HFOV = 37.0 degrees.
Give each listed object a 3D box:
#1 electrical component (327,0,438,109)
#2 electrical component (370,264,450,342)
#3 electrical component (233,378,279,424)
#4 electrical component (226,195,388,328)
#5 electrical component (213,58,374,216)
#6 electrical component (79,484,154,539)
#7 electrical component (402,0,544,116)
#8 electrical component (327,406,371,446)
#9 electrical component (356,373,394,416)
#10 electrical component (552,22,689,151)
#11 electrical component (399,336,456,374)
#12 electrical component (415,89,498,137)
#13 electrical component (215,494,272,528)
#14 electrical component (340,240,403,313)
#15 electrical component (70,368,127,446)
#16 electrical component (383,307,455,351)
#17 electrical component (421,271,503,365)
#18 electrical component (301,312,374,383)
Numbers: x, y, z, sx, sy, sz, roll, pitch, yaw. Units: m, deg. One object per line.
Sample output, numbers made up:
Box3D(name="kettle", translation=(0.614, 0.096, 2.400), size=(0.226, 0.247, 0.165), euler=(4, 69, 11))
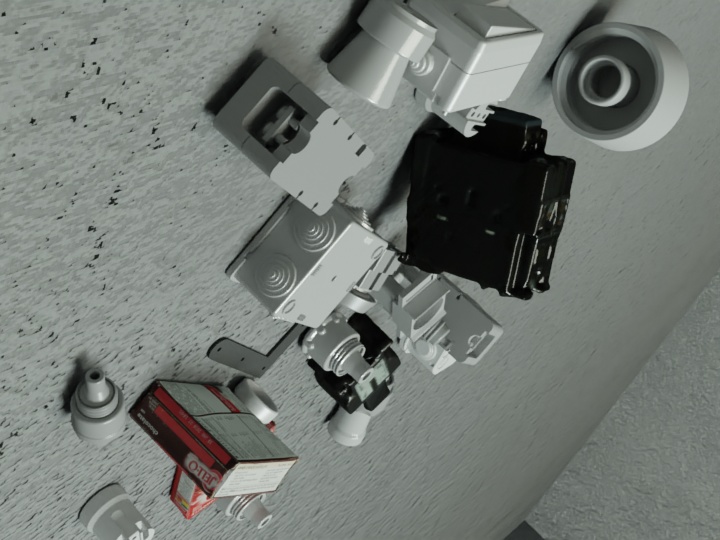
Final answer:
Box3D(name="electrical component", translation=(0.013, -0.129, 0.631), size=(0.055, 0.045, 0.045), euler=(-55, 159, 17))
Box3D(name="electrical component", translation=(0.040, 0.020, 0.936), size=(0.042, 0.064, 0.081), euler=(-39, 158, -19))
Box3D(name="electrical component", translation=(-0.096, 0.118, 0.878), size=(0.046, 0.040, 0.040), euler=(-43, 160, 4))
Box3D(name="electrical component", translation=(-0.034, -0.008, 0.755), size=(0.099, 0.048, 0.100), euler=(-49, 160, 5))
Box3D(name="electrical component", translation=(-0.039, -0.076, 0.609), size=(0.050, 0.056, 0.089), euler=(-48, 160, 3))
Box3D(name="electrical component", translation=(-0.186, 0.195, 0.827), size=(0.040, 0.046, 0.040), euler=(-40, 159, -19))
Box3D(name="electrical component", translation=(0.063, -0.144, 0.680), size=(0.096, 0.062, 0.061), euler=(-23, 149, -50))
Box3D(name="electrical component", translation=(-0.008, 0.154, 1.126), size=(0.040, 0.040, 0.046), euler=(-20, 141, -52))
Box3D(name="electrical component", translation=(0.015, 0.114, 1.091), size=(0.043, 0.043, 0.062), euler=(-22, 147, -49))
Box3D(name="electrical component", translation=(0.214, -0.156, 0.906), size=(0.060, 0.108, 0.108), euler=(-1, 131, -56))
Box3D(name="electrical component", translation=(0.084, 0.066, 1.128), size=(0.080, 0.051, 0.080), euler=(-40, 159, -19))
Box3D(name="electrical component", translation=(0.068, -0.121, 0.756), size=(0.040, 0.046, 0.040), euler=(-40, 159, -19))
Box3D(name="electrical component", translation=(-0.108, 0.210, 0.991), size=(0.043, 0.062, 0.043), euler=(-40, 159, -19))
Box3D(name="electrical component", translation=(0.000, 0.000, 0.846), size=(0.055, 0.048, 0.066), euler=(-59, 159, 8))
Box3D(name="electrical component", translation=(-0.166, 0.083, 0.679), size=(0.035, 0.035, 0.061), euler=(-35, 154, -31))
Box3D(name="electrical component", translation=(0.057, 0.043, 1.002), size=(0.040, 0.078, 0.040), euler=(-43, 175, -5))
Box3D(name="electrical component", translation=(0.089, 0.046, 1.043), size=(0.050, 0.089, 0.056), euler=(-50, 160, 7))
Box3D(name="electrical component", translation=(-0.016, 0.070, 0.917), size=(0.048, 0.062, 0.048), euler=(-40, 159, -19))
